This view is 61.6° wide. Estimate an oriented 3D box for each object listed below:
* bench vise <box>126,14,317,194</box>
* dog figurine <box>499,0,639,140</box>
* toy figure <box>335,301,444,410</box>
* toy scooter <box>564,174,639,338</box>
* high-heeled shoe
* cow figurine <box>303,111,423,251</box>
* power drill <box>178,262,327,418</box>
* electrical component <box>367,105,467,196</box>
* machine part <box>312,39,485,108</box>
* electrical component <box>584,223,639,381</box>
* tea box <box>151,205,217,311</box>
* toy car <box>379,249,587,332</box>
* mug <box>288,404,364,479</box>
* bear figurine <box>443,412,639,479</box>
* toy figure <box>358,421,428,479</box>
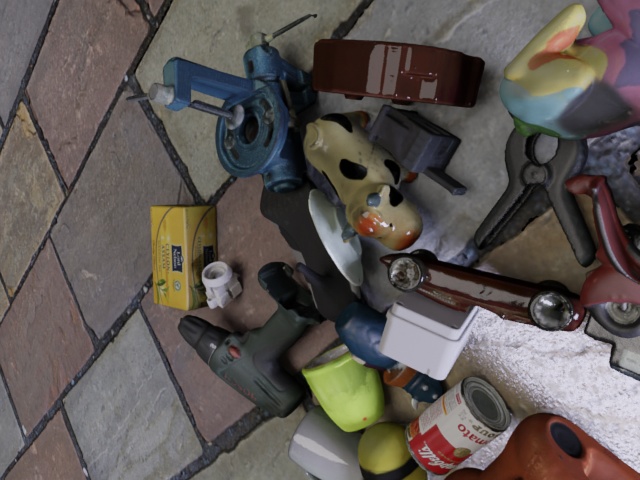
[{"bbox_3d":[-0.097,-0.171,0.651,0.129,0.240,0.223,-6,83,41],"label":"bench vise"},{"bbox_3d":[0.283,-0.113,0.430,0.191,0.108,0.219,-44,70,11],"label":"dog figurine"},{"bbox_3d":[0.087,0.136,0.640,0.154,0.058,0.064,42,123,-10],"label":"toy figure"},{"bbox_3d":[0.267,-0.014,0.405,0.184,0.075,0.135,-37,82,38],"label":"toy scooter"},{"bbox_3d":[-0.002,-0.002,0.732,0.086,0.145,0.249,-31,45,20],"label":"high-heeled shoe"},{"bbox_3d":[0.049,-0.069,0.623,0.195,0.127,0.085,54,129,22],"label":"cow figurine"},{"bbox_3d":[-0.096,0.132,0.778,0.232,0.086,0.207,41,112,16],"label":"power drill"},{"bbox_3d":[0.118,-0.100,0.596,0.119,0.075,0.047,43,120,33],"label":"electrical component"},{"bbox_3d":[0.079,-0.171,0.563,0.180,0.179,0.056,18,108,37],"label":"machine part"},{"bbox_3d":[0.305,0.063,0.471,0.115,0.058,0.134,24,110,38],"label":"electrical component"},{"bbox_3d":[-0.228,0.026,0.900,0.098,0.068,0.169,3,96,40],"label":"tea box"},{"bbox_3d":[0.158,0.050,0.543,0.202,0.089,0.053,13,101,20],"label":"toy car"},{"bbox_3d":[0.019,0.294,0.721,0.107,0.081,0.109,23,109,29],"label":"mug"},{"bbox_3d":[0.200,0.269,0.542,0.132,0.120,0.195,43,122,24],"label":"bear figurine"},{"bbox_3d":[0.095,0.311,0.651,0.082,0.089,0.180,-3,90,35],"label":"toy figure"}]
